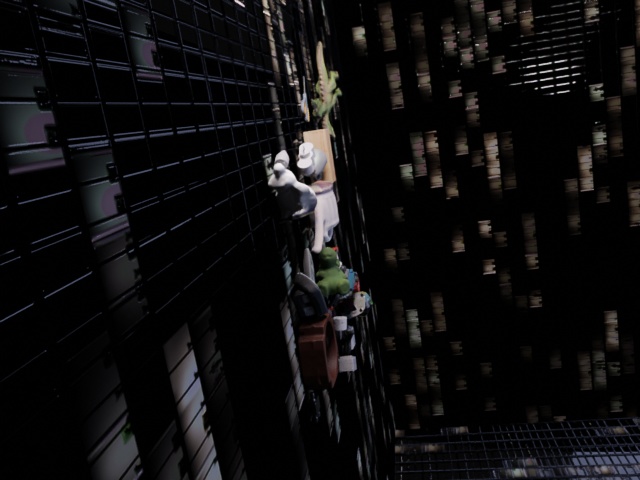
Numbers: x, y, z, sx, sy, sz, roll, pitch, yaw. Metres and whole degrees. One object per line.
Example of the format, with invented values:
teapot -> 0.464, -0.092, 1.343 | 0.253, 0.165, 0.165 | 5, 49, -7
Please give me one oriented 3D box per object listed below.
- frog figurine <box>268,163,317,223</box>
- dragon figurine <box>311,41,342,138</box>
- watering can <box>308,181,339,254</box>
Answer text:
frog figurine -> -0.080, -0.138, 1.428 | 0.137, 0.123, 0.159 | -6, -78, 68
dragon figurine -> 0.011, -0.637, 2.276 | 0.249, 0.122, 0.401 | -75, 155, -44
watering can -> 0.006, -0.093, 1.847 | 0.352, 0.104, 0.222 | -62, 142, -71
